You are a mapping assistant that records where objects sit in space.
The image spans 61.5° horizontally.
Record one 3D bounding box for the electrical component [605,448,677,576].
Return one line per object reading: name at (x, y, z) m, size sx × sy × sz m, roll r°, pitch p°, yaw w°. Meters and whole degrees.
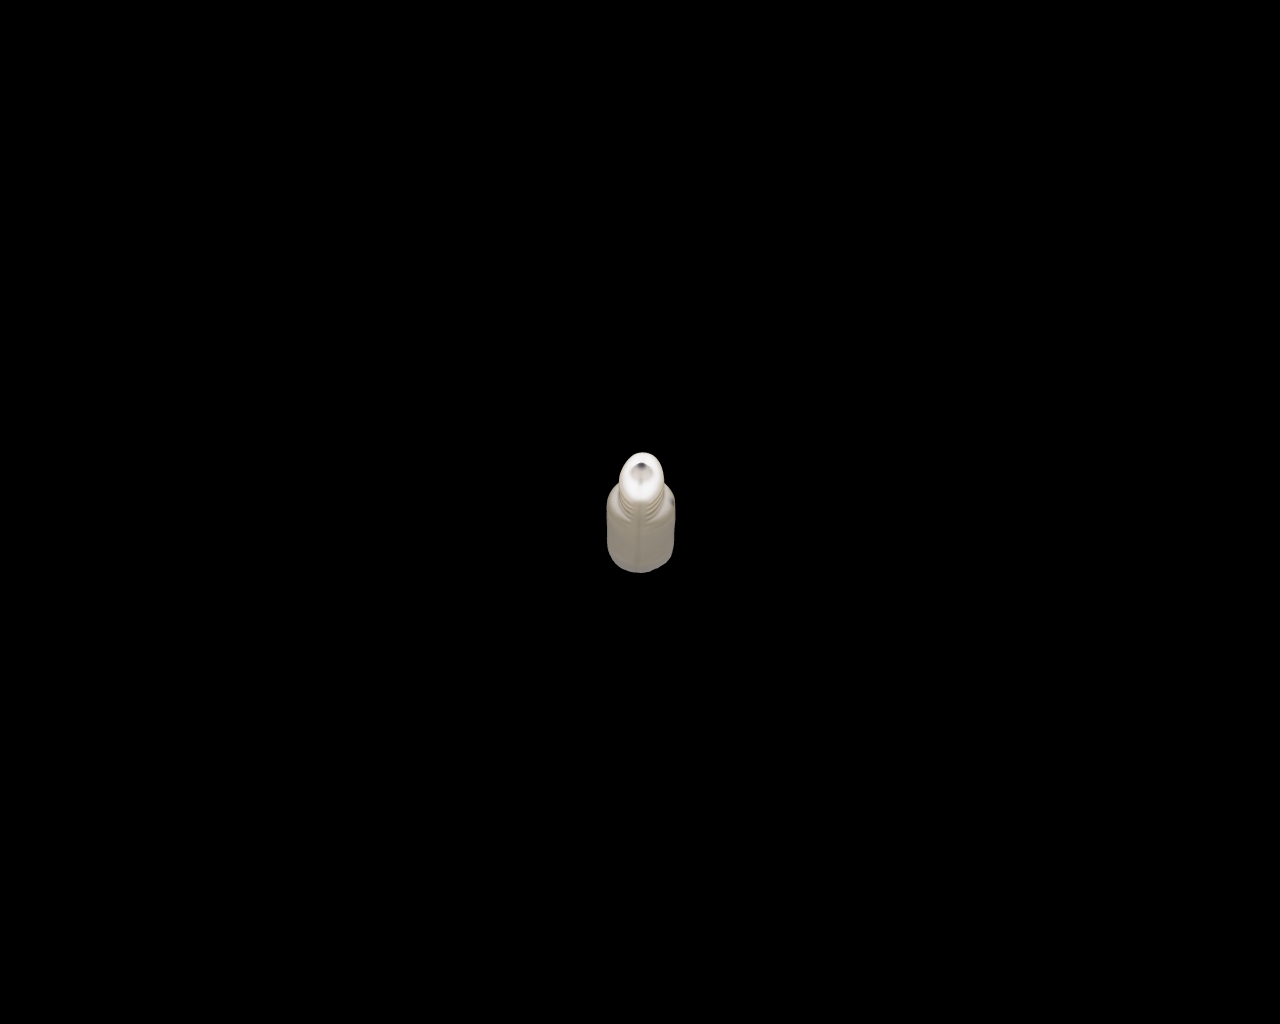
electrical component at (0.001, -0.003, 0.650) m, size 0.043 × 0.043 × 0.080 m, roll 0°, pitch -40°, yaw 0°
